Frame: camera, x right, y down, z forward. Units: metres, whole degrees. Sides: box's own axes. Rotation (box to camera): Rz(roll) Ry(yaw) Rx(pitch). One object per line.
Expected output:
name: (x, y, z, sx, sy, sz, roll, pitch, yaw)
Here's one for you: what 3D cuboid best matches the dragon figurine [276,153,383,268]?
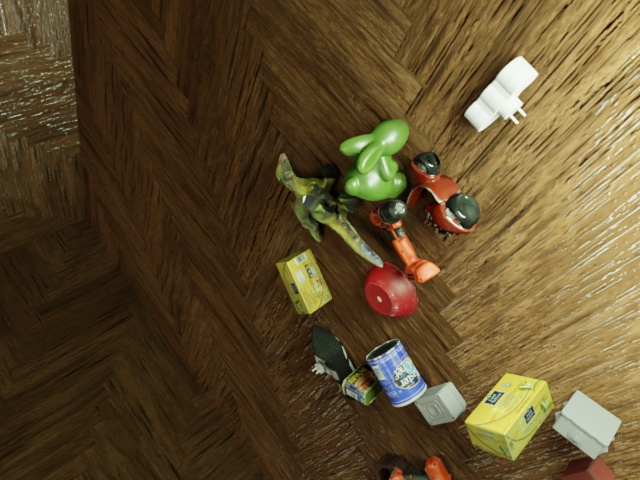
dragon figurine: (0.004, -0.067, 1.333, 0.123, 0.413, 0.239, -31, -11, -16)
